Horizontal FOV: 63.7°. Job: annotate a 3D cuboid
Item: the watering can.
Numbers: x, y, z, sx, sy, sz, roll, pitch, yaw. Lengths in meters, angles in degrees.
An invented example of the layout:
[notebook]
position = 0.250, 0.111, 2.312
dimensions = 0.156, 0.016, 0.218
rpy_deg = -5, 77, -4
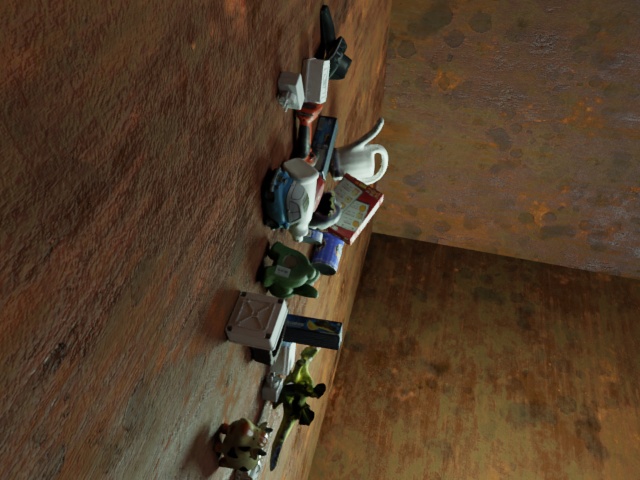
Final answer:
[watering can]
position = 0.136, -0.313, 1.875
dimensions = 0.340, 0.224, 0.106
rpy_deg = 81, 3, -57

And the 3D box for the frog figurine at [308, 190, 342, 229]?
[frog figurine]
position = 0.005, -0.084, 1.677
dimensions = 0.139, 0.123, 0.157
rpy_deg = -42, 167, -15

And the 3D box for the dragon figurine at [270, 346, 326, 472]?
[dragon figurine]
position = -0.091, 0.511, 1.647
dimensions = 0.417, 0.122, 0.239
rpy_deg = -62, -173, -22
